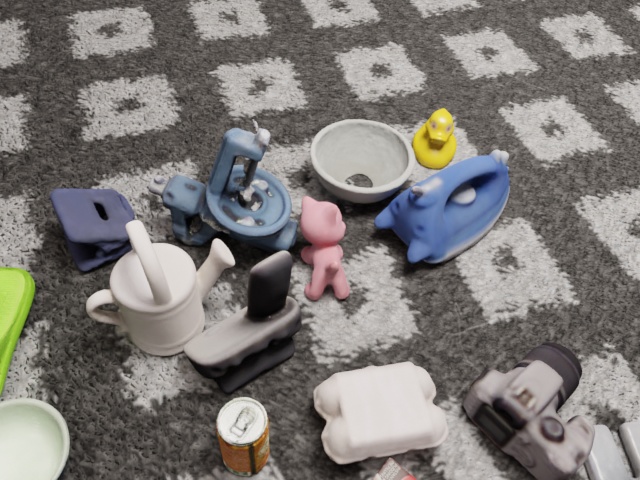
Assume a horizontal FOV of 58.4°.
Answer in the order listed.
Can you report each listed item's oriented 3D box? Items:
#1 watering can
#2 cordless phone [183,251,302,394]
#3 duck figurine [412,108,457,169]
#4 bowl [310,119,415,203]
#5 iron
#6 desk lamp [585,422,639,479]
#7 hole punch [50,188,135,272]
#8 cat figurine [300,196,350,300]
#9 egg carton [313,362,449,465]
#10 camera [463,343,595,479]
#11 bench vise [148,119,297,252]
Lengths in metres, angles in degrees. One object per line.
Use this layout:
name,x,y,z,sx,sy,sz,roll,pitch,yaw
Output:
watering can,-0.193,0.048,0.696,0.100,0.194,0.173,37,58,22
cordless phone,-0.092,0.087,0.680,0.148,0.185,0.094,-32,61,-26
duck figurine,0.203,-0.187,0.983,0.077,0.086,0.104,11,52,4
bowl,0.065,-0.114,0.922,0.167,0.075,0.167,3,52,-3
iron,0.212,-0.074,0.860,0.259,0.141,0.118,-28,59,-24
desk lamp,0.371,0.251,0.574,0.118,0.213,0.203,-3,52,-7
hole punch,-0.315,-0.029,0.811,0.101,0.091,0.108,-24,58,-21
cat figurine,0.007,0.003,0.797,0.067,0.118,0.127,-5,53,-9
egg carton,0.070,0.204,0.677,0.150,0.069,0.107,-7,53,-11
camera,0.269,0.191,0.684,0.137,0.101,0.143,-34,62,-27
bench vise,-0.133,-0.064,0.773,0.207,0.220,0.121,-3,52,-7
